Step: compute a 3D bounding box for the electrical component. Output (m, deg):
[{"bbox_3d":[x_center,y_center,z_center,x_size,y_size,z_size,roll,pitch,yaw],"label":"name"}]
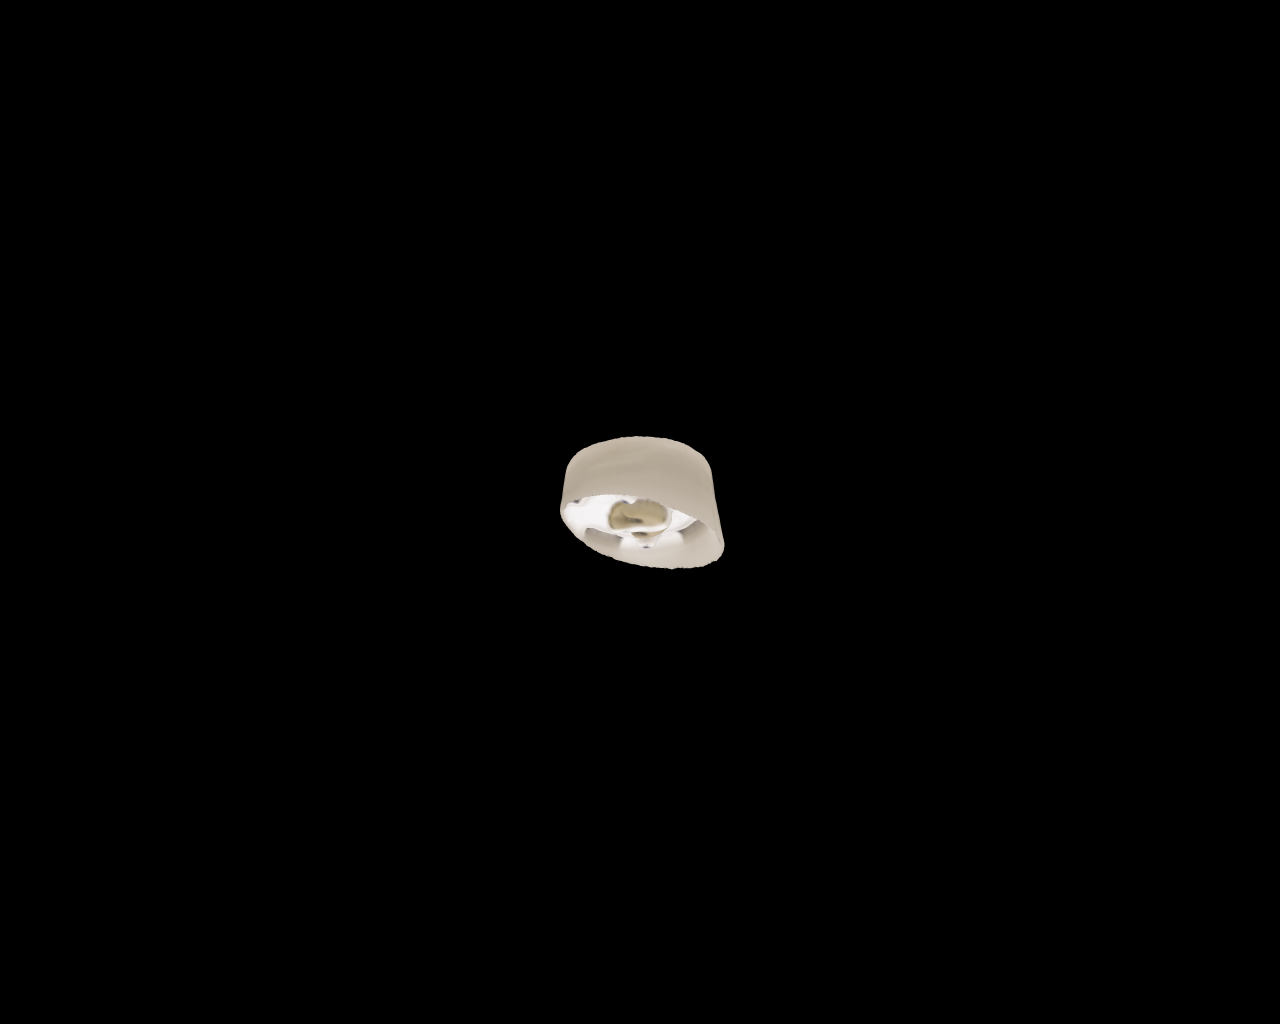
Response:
[{"bbox_3d":[0.001,-0.003,0.650,0.099,0.064,0.099,0,-29,0],"label":"electrical component"}]
